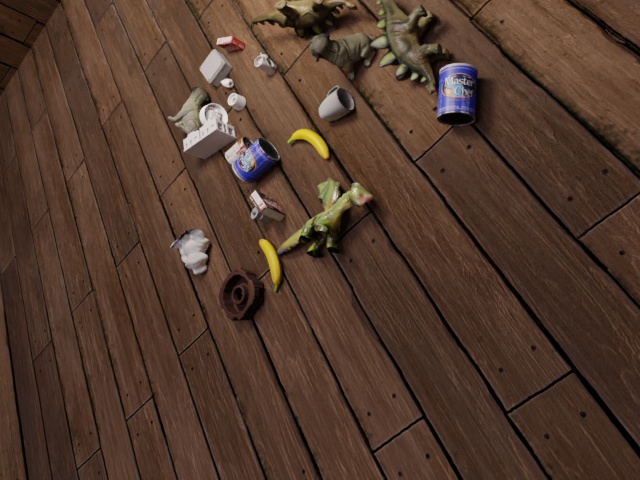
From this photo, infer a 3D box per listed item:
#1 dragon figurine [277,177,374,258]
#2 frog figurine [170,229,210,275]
[{"bbox_3d":[0.005,-0.082,1.620,0.407,0.121,0.247,-11,54,49],"label":"dragon figurine"},{"bbox_3d":[-0.467,0.042,1.941,0.136,0.124,0.159,-40,94,14],"label":"frog figurine"}]
